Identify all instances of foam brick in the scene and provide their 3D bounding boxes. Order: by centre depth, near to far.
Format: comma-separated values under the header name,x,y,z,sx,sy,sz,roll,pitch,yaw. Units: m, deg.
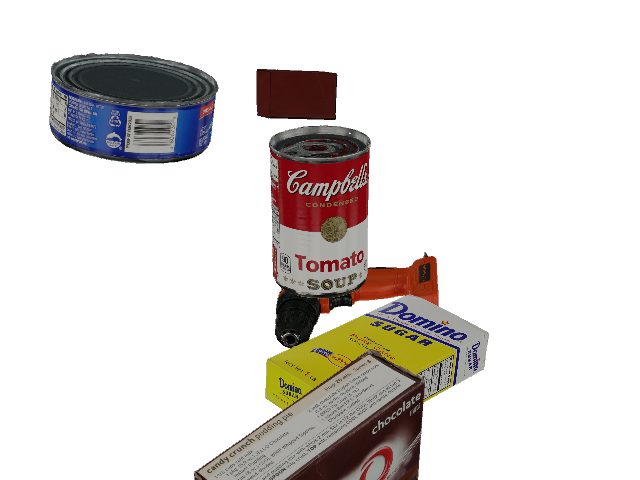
name,x,y,z,sx,sy,sz,roll,pitch,yaw
foam brick,-0.026,-0.158,1.157,0.078,0.051,0.053,-1,11,-18

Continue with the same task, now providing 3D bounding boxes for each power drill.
name,x,y,z,sx,sy,sz,roll,pitch,yaw
power drill,0.043,0.068,1.238,0.188,0.057,0.184,0,27,6

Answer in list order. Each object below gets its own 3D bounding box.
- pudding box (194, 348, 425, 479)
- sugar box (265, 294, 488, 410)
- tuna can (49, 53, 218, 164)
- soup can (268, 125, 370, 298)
name,x,y,z,sx,sy,sz,roll,pitch,yaw
pudding box,-0.002,0.114,0.483,0.039,0.090,0.113,29,45,33
sugar box,0.049,0.102,0.888,0.175,0.048,0.093,-24,37,-39
tuna can,-0.098,-0.070,0.558,0.086,0.034,0.086,8,23,-4
soup can,-0.001,-0.020,0.731,0.068,0.102,0.068,0,24,0
